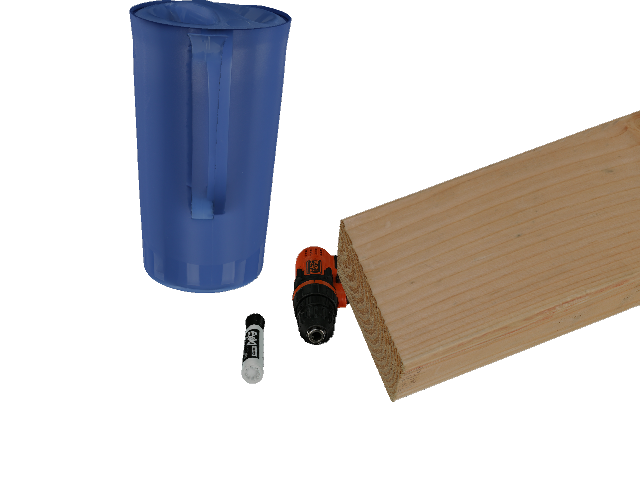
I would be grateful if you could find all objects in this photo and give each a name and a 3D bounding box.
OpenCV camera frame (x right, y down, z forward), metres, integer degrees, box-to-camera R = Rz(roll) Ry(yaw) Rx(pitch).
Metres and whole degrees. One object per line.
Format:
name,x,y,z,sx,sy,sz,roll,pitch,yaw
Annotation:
marker,-0.061,0.096,0.973,0.020,0.020,0.121,0,18,-2
power drill,0.061,0.059,1.233,0.187,0.057,0.184,-2,28,-1
pitcher,-0.098,-0.078,0.914,0.145,0.243,0.148,20,27,35
wood block,0.121,0.007,0.612,0.206,0.091,0.090,-20,-19,-8
